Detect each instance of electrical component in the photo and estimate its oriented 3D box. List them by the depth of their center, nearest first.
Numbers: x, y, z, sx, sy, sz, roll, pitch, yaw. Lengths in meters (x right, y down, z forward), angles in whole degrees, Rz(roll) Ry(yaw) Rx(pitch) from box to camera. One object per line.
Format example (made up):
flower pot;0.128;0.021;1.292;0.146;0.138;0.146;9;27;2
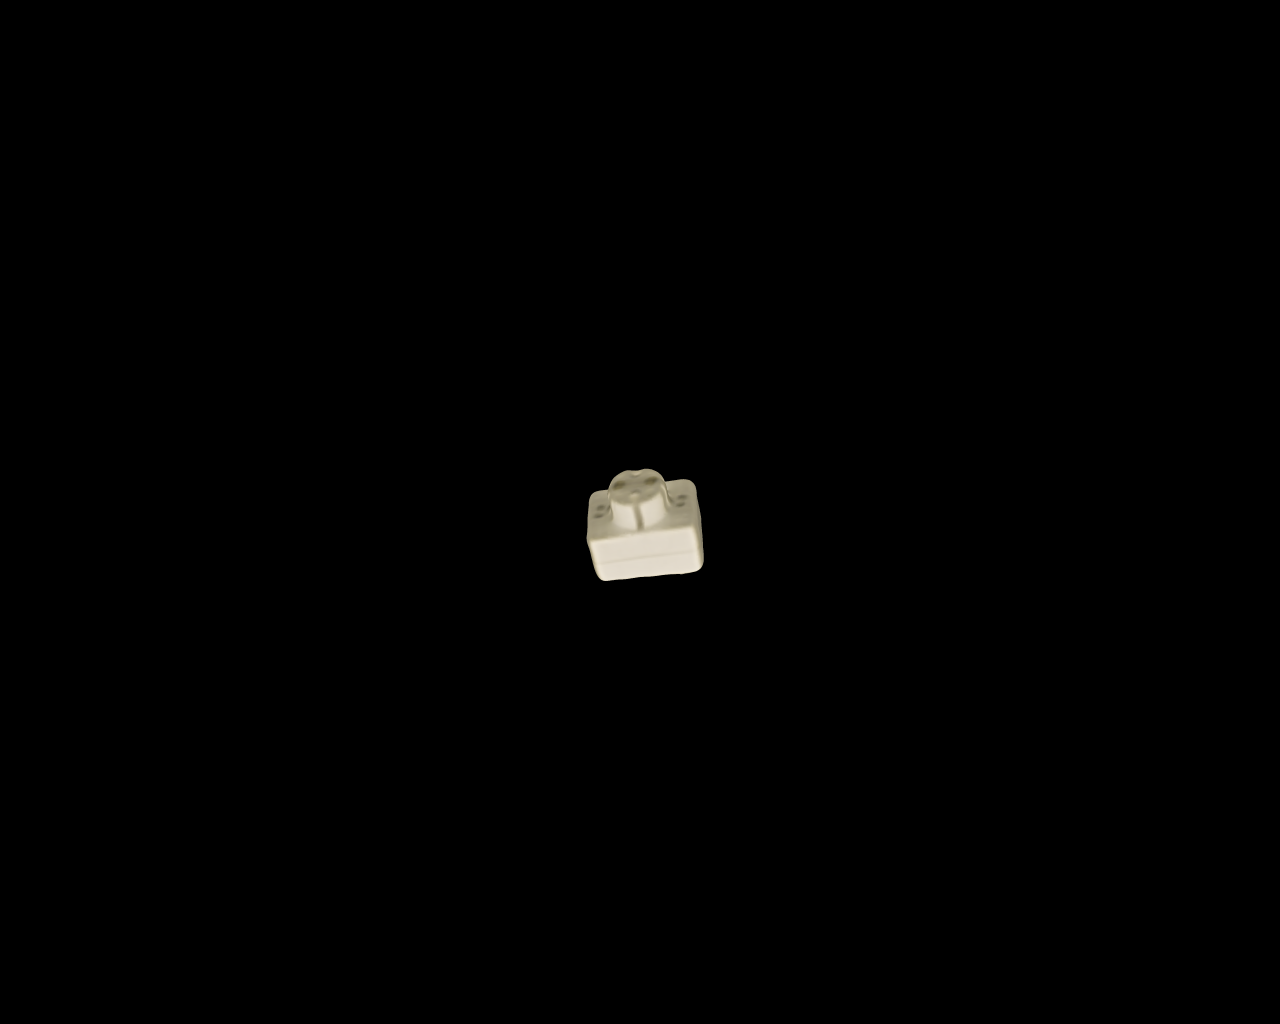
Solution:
electrical component;0.001;-0.003;0.650;0.066;0.076;0.047;-7;40;6
